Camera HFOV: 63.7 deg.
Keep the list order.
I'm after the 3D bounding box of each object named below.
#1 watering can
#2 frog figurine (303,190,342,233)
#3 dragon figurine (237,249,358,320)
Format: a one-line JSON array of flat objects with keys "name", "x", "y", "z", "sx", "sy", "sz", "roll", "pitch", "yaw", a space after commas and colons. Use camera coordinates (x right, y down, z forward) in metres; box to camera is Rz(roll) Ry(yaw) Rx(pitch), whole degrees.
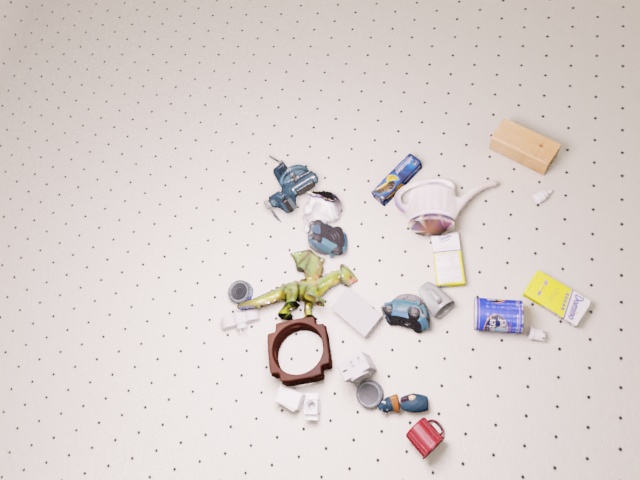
[{"name": "watering can", "x": 0.420, "y": -0.121, "z": 1.731, "sx": 0.347, "sy": 0.102, "sz": 0.230, "roll": -2, "pitch": 54, "yaw": 16}, {"name": "frog figurine", "x": 0.006, "y": -0.093, "z": 1.858, "sx": 0.137, "sy": 0.124, "sz": 0.157, "roll": 14, "pitch": 112, "yaw": 10}, {"name": "dragon figurine", "x": -0.075, "y": 0.145, "z": 1.794, "sx": 0.410, "sy": 0.119, "sz": 0.248, "roll": 2, "pitch": 54, "yaw": 12}]
